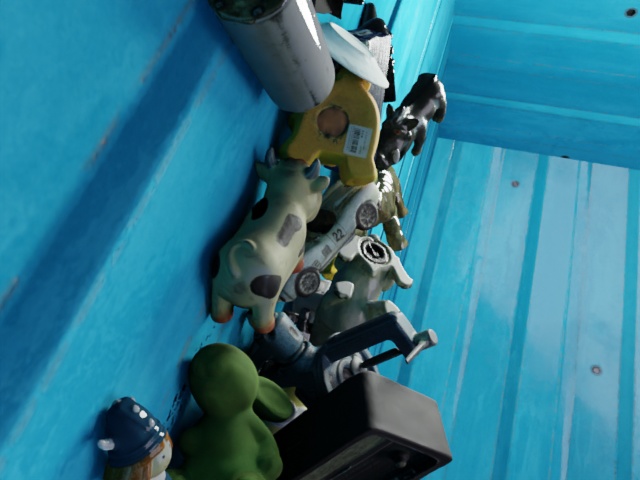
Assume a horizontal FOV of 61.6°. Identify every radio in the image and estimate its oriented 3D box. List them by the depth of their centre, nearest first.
[{"bbox_3d":[0.026,0.244,0.601,0.229,0.131,0.073,-45,-148,32],"label":"radio"}]

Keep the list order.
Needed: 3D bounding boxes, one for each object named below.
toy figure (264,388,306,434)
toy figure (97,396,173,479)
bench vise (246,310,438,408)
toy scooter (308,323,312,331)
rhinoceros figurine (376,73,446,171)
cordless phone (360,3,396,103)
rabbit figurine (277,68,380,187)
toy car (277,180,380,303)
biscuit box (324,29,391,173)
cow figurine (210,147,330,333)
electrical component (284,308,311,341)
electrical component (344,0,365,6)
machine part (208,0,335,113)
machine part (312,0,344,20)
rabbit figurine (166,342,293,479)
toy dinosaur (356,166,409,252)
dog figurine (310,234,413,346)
[{"bbox_3d":[-0.037,0.243,0.852,0.180,0.082,0.089,-67,170,-49],"label":"toy figure"},{"bbox_3d":[-0.144,0.194,0.434,0.064,0.058,0.154,-134,-136,-59],"label":"toy figure"},{"bbox_3d":[0.025,0.140,0.660,0.223,0.241,0.129,58,32,-5],"label":"bench vise"},{"bbox_3d":[0.047,0.144,0.987,0.184,0.135,0.075,-52,153,-58],"label":"toy scooter"},{"bbox_3d":[0.143,-0.188,0.880,0.190,0.073,0.112,-52,167,-15],"label":"rhinoceros figurine"},{"bbox_3d":[0.080,-0.325,0.869,0.146,0.089,0.184,58,35,-70],"label":"cordless phone"},{"bbox_3d":[0.012,-0.149,0.699,0.173,0.122,0.162,113,-19,-89],"label":"rabbit figurine"},{"bbox_3d":[-0.001,-0.002,0.682,0.202,0.074,0.056,-47,125,-18],"label":"toy car"},{"bbox_3d":[0.051,-0.195,0.780,0.063,0.059,0.202,-31,136,-45],"label":"biscuit box"},{"bbox_3d":[-0.051,-0.012,0.576,0.195,0.086,0.127,-61,164,-45],"label":"cow figurine"},{"bbox_3d":[-0.041,0.150,0.784,0.045,0.078,0.102,20,75,-38],"label":"electrical component"},{"bbox_3d":[0.041,-0.370,0.676,0.134,0.058,0.115,73,34,-63],"label":"electrical component"},{"bbox_3d":[-0.036,-0.184,0.485,0.243,0.079,0.079,39,64,-74],"label":"machine part"},{"bbox_3d":[-0.006,-0.285,0.602,0.139,0.039,0.084,-34,129,-68],"label":"machine part"},{"bbox_3d":[-0.085,0.187,0.545,0.159,0.121,0.170,9,78,-69],"label":"rabbit figurine"},{"bbox_3d":[0.092,-0.076,0.982,0.471,0.105,0.198,-69,145,-63],"label":"toy dinosaur"},{"bbox_3d":[0.038,0.099,0.819,0.190,0.121,0.172,-56,-179,44],"label":"dog figurine"}]
